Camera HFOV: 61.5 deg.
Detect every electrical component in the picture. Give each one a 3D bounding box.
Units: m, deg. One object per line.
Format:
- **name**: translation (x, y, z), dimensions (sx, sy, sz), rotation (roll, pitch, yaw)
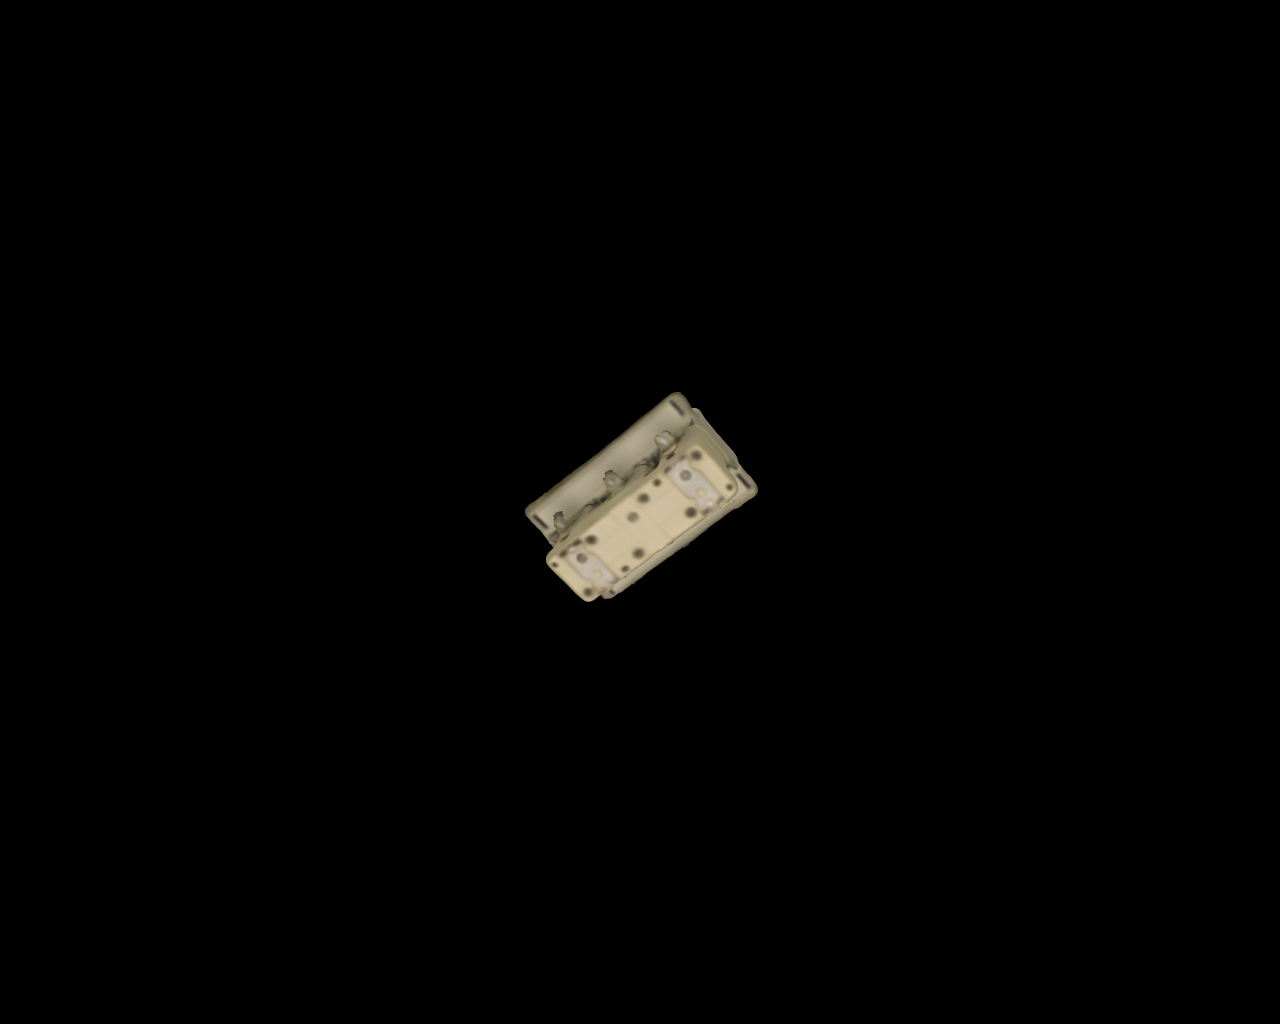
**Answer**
- **electrical component**: translation (0.001, -0.003, 0.650), dimensions (0.121, 0.078, 0.063), rotation (-36, 19, 15)
